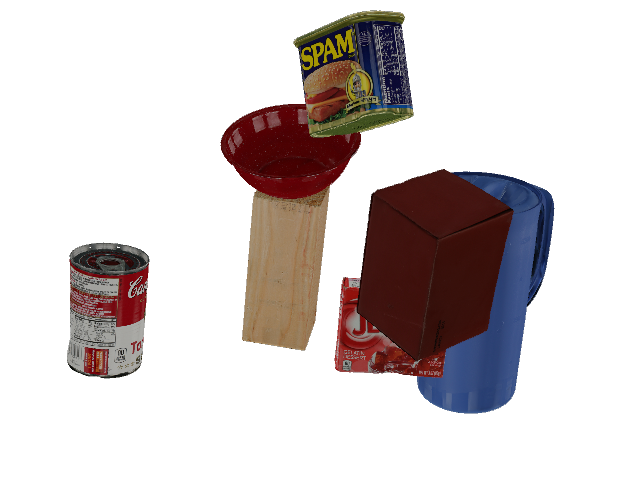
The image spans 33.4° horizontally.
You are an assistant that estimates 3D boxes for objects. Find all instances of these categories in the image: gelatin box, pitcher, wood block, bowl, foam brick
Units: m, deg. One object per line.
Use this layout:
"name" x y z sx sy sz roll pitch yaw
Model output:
"gelatin box" 0.058 0.071 0.867 0.089 0.073 0.030 4 15 -2
"pitcher" 0.169 0.054 1.138 0.149 0.243 0.145 4 24 10
"wood block" -0.047 0.029 1.420 0.090 0.206 0.090 8 23 5
"bowl" -0.034 -0.096 1.238 0.162 0.055 0.162 -2 37 1
"foam brick" 0.057 0.012 0.546 0.052 0.078 0.051 -18 41 -33

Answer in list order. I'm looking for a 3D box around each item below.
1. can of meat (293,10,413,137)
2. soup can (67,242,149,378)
"can of meat" 0.028 -0.136 0.888 0.057 0.084 0.102 -5 -3 -39
"soup can" -0.187 0.061 0.936 0.068 0.102 0.068 6 19 -2
